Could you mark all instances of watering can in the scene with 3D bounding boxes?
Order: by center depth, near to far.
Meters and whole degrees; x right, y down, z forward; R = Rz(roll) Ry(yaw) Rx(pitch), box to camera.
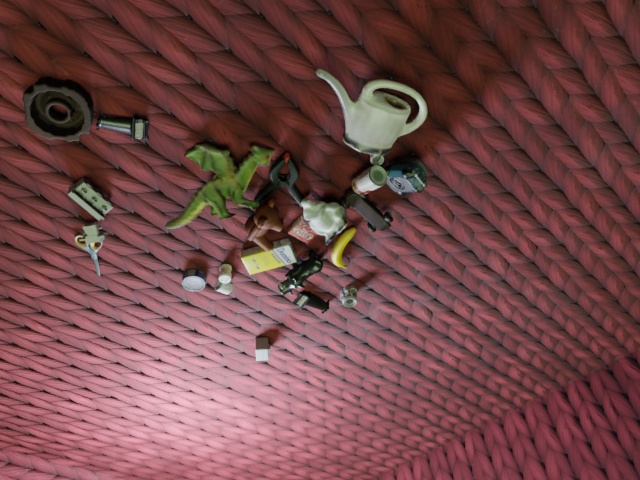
[{"bbox_3d":[0.125,-0.351,1.427,0.347,0.106,0.219,10,130,-18],"label":"watering can"}]

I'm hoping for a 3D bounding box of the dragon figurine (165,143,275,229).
[{"bbox_3d":[-0.323,-0.180,1.554,0.410,0.124,0.239,-17,114,5],"label":"dragon figurine"}]

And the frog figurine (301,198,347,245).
[{"bbox_3d":[0.005,-0.084,1.662,0.159,0.125,0.135,41,145,-8],"label":"frog figurine"}]
